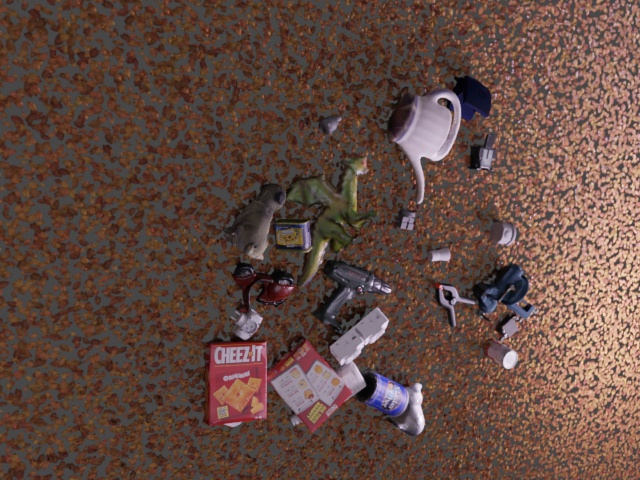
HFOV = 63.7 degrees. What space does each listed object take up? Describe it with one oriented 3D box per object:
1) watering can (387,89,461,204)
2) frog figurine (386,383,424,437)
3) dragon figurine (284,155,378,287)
[{"bbox_3d":[0.296,-0.295,1.537,0.223,0.346,0.105,19,7,-24],"label":"watering can"},{"bbox_3d":[0.303,0.553,1.691,0.123,0.160,0.136,32,-8,14],"label":"frog figurine"},{"bbox_3d":[0.004,-0.074,1.469,0.242,0.409,0.123,45,6,-6],"label":"dragon figurine"}]
